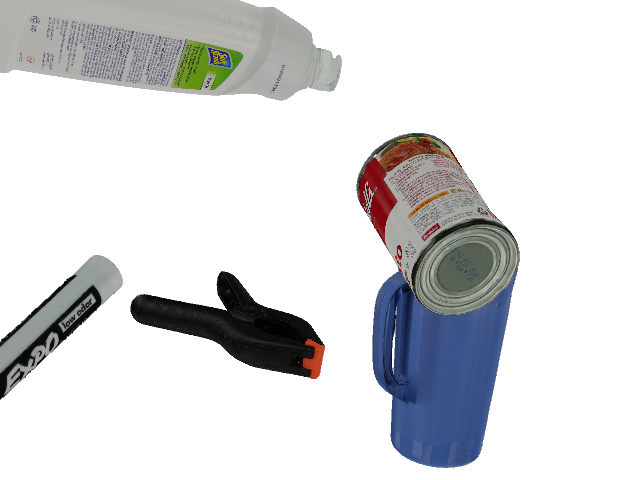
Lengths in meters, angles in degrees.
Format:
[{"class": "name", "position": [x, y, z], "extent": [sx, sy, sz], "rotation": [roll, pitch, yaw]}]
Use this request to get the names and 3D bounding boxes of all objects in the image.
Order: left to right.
[{"class": "marker", "position": [-0.127, 0.048, 0.442], "extent": [0.020, 0.020, 0.121], "rotation": [0, 35, 40]}, {"class": "bleach bottle", "position": [-0.110, -0.145, 0.785], "extent": [0.250, 0.068, 0.103], "rotation": [11, -27, -15]}, {"class": "clamp", "position": [-0.062, 0.069, 0.908], "extent": [0.172, 0.039, 0.120], "rotation": [21, 28, 24]}, {"class": "soup can", "position": [0.070, -0.011, 0.647], "extent": [0.068, 0.068, 0.102], "rotation": [0, 35, -20]}, {"class": "pitcher", "position": [0.136, 0.133, 1.220], "extent": [0.149, 0.243, 0.145], "rotation": [7, 17, 8]}]
